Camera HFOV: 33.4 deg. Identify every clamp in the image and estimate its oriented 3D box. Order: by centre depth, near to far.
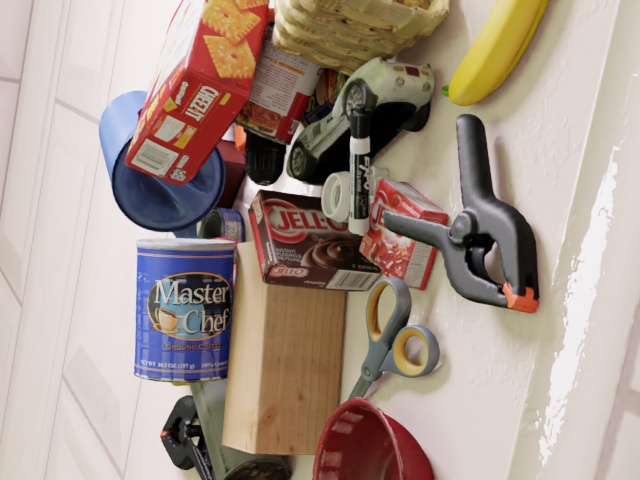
[{"bbox_3d":[0.122,-0.017,0.828,0.172,0.039,0.120,49,122,42],"label":"clamp"},{"bbox_3d":[-0.155,0.231,1.344,0.210,0.036,0.164,-10,74,64],"label":"clamp"}]

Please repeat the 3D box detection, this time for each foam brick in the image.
[{"bbox_3d":[-0.131,-0.085,1.360,0.078,0.051,0.053,-65,31,33],"label":"foam brick"}]

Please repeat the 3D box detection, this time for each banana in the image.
[{"bbox_3d":[0.143,-0.174,0.836,0.198,0.037,0.070,-62,35,37],"label":"banana"}]

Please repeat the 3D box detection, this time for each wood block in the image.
[{"bbox_3d":[-0.035,0.107,1.070,0.091,0.090,0.206,-8,76,64],"label":"wood block"}]

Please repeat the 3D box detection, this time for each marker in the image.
[{"bbox_3d":[0.035,-0.062,0.938,0.020,0.020,0.121,-127,32,-56],"label":"marker"}]

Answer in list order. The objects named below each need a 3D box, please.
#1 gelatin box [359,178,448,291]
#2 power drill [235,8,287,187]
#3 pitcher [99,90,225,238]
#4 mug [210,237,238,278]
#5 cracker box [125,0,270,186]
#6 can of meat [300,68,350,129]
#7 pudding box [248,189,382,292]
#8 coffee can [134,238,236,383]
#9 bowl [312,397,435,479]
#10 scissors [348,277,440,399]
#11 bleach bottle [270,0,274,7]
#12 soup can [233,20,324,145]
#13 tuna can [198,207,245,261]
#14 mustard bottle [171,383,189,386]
[{"bbox_3d":[0.072,-0.006,0.947,0.089,0.030,0.073,45,124,58],"label":"gelatin box"},{"bbox_3d":[-0.060,-0.141,1.164,0.188,0.057,0.184,155,121,-81],"label":"power drill"},{"bbox_3d":[-0.206,-0.099,1.329,0.149,0.144,0.243,-62,25,10],"label":"pitcher"},{"bbox_3d":[-0.105,0.055,1.198,0.093,0.081,0.117,-26,-68,-74],"label":"mug"},{"bbox_3d":[-0.109,-0.182,1.037,0.164,0.072,0.213,-46,27,49],"label":"cracker box"},{"bbox_3d":[0.022,-0.164,1.062,0.084,0.057,0.102,-31,55,56],"label":"can of meat"},{"bbox_3d":[-0.007,0.001,1.011,0.039,0.113,0.090,-54,38,42],"label":"pudding box"},{"bbox_3d":[-0.141,0.070,1.108,0.103,0.102,0.140,-173,84,-64],"label":"coffee can"},{"bbox_3d":[0.051,0.216,0.903,0.162,0.055,0.162,-27,59,60],"label":"bowl"},{"bbox_3d":[0.059,0.123,0.951,0.096,0.016,0.202,44,138,38],"label":"scissors"},{"bbox_3d":[-0.054,-0.295,1.248,0.103,0.068,0.251,-66,32,32],"label":"bleach bottle"},{"bbox_3d":[-0.039,-0.151,1.027,0.102,0.068,0.069,-66,29,10],"label":"soup can"},{"bbox_3d":[-0.125,0.001,1.346,0.086,0.033,0.086,-27,60,60],"label":"tuna can"},{"bbox_3d":[-0.193,0.098,1.431,0.192,0.058,0.096,-113,27,-47],"label":"mustard bottle"}]
